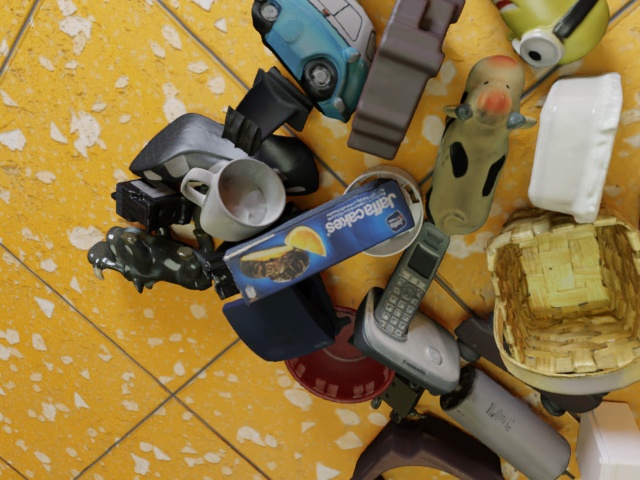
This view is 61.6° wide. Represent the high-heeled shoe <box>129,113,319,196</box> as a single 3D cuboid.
[{"bbox_3d":[-0.124,-0.090,0.691,0.249,0.086,0.145,-10,141,36],"label":"high-heeled shoe"}]

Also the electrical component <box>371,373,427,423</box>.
[{"bbox_3d":[0.122,0.217,0.772,0.078,0.045,0.102,32,121,32],"label":"electrical component"}]

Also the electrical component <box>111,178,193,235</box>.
[{"bbox_3d":[-0.233,-0.056,0.720,0.119,0.075,0.047,33,123,33],"label":"electrical component"}]

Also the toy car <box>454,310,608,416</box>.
[{"bbox_3d":[0.270,0.155,0.692,0.202,0.053,0.089,32,140,1],"label":"toy car"}]

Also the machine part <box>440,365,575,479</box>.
[{"bbox_3d":[0.250,0.249,0.729,0.243,0.079,0.079,40,119,-5],"label":"machine part"}]

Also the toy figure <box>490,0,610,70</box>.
[{"bbox_3d":[0.198,-0.245,0.503,0.089,0.082,0.180,-28,102,28],"label":"toy figure"}]

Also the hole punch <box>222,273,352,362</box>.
[{"bbox_3d":[-0.046,0.097,0.677,0.142,0.092,0.115,-22,95,21],"label":"hole punch"}]

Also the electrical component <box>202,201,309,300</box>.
[{"bbox_3d":[-0.068,0.008,0.682,0.134,0.115,0.058,-23,111,24],"label":"electrical component"}]

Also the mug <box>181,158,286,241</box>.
[{"bbox_3d":[-0.109,-0.040,0.621,0.109,0.081,0.107,18,154,-22],"label":"mug"}]

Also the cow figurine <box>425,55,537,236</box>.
[{"bbox_3d":[0.159,-0.093,0.561,0.086,0.127,0.194,13,120,6],"label":"cow figurine"}]

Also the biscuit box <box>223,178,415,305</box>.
[{"bbox_3d":[-0.001,-0.002,0.586,0.203,0.063,0.059,-26,98,-3],"label":"biscuit box"}]

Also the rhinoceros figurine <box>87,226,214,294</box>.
[{"bbox_3d":[-0.239,0.024,0.769,0.190,0.073,0.112,9,128,10],"label":"rhinoceros figurine"}]

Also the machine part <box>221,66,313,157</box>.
[{"bbox_3d":[-0.057,-0.143,0.592,0.084,0.139,0.039,48,132,-10],"label":"machine part"}]

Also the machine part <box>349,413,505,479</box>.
[{"bbox_3d":[0.161,0.372,0.810,0.201,0.087,0.201,31,119,1],"label":"machine part"}]

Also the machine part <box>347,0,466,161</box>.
[{"bbox_3d":[0.082,-0.164,0.527,0.056,0.179,0.179,22,119,1],"label":"machine part"}]

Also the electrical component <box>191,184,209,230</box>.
[{"bbox_3d":[-0.152,-0.045,0.732,0.094,0.021,0.063,4,116,15],"label":"electrical component"}]

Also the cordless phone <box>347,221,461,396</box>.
[{"bbox_3d":[0.131,0.081,0.666,0.146,0.089,0.184,32,80,-13],"label":"cordless phone"}]

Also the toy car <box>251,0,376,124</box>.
[{"bbox_3d":[0.005,-0.209,0.572,0.103,0.109,0.161,-38,88,4],"label":"toy car"}]
